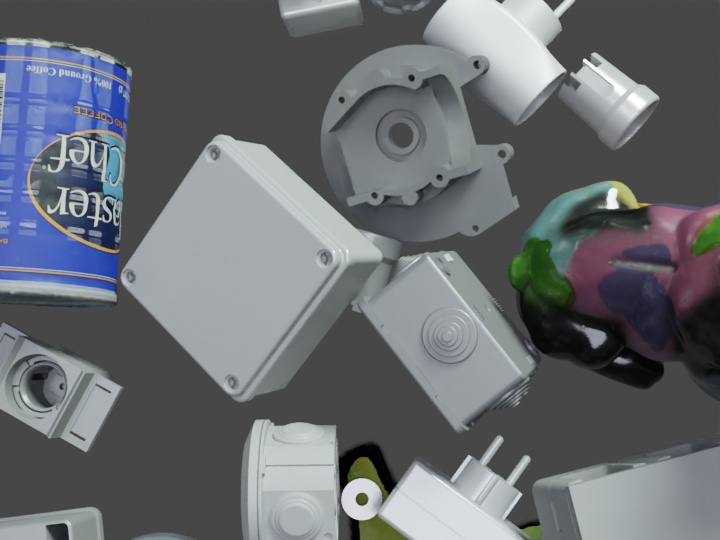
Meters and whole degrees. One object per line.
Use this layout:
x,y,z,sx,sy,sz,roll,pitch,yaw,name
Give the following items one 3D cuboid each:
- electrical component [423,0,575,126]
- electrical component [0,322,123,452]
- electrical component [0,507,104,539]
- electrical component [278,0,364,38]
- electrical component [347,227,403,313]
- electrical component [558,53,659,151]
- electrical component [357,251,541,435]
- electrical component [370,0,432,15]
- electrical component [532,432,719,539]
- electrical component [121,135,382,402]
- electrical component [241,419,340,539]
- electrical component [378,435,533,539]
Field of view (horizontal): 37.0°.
0.092,-0.140,0.637,0.077,0.044,0.079,45,90,8,electrical component
-0.180,0.069,0.631,0.081,0.064,0.042,28,86,7,electrical component
-0.204,0.200,0.623,0.109,0.056,0.108,-8,83,5,electrical component
-0.029,-0.184,0.637,0.047,0.076,0.065,-10,83,4,electrical component
0.000,0.000,0.634,0.040,0.040,0.046,17,92,7,electrical component
0.145,-0.100,0.631,0.046,0.040,0.040,44,89,14,electrical component
0.054,0.036,0.596,0.048,0.100,0.099,-40,82,13,electrical component
0.023,-0.183,0.639,0.048,0.062,0.048,-1,84,5,electrical component
0.177,0.139,0.569,0.150,0.062,0.089,-12,83,-14,electrical component
-0.063,-0.001,0.610,0.109,0.056,0.108,43,108,18,electrical component
-0.038,0.124,0.605,0.051,0.080,0.080,-1,84,1,electrical component
0.066,0.131,0.609,0.083,0.047,0.075,36,88,8,electrical component
